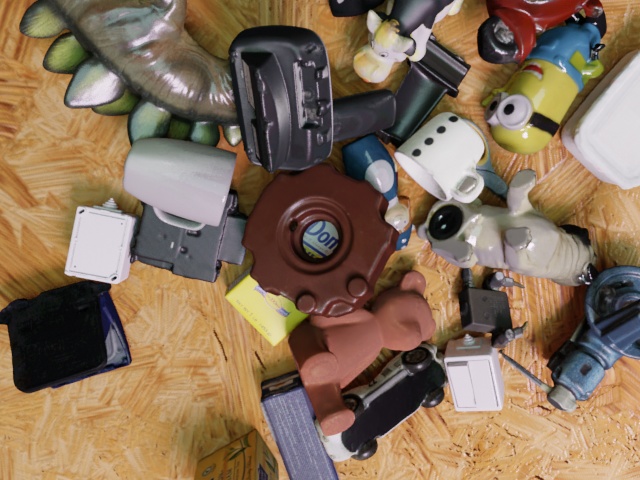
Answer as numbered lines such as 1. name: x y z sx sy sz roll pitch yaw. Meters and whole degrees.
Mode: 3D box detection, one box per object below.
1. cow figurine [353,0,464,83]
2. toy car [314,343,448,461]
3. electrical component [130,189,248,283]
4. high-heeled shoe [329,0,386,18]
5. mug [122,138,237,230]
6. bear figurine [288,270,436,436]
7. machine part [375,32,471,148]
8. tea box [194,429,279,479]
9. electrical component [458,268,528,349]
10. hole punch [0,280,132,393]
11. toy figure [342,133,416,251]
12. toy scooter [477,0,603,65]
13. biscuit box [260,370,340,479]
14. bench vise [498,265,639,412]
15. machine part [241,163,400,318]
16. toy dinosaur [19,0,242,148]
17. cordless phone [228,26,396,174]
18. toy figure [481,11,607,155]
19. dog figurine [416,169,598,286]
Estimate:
1. cow figurine: 0.103 -0.250 0.592 0.068 0.098 0.167 38 80 4
2. toy car: 0.086 0.207 0.697 0.202 0.056 0.073 -30 109 -21
3. electrical component: -0.151 -0.014 0.648 0.134 0.058 0.114 12 101 -7
4. high-heeled shoe: 0.023 -0.384 0.605 0.145 0.086 0.248 -31 85 31
5. mug: -0.152 -0.060 0.573 0.107 0.081 0.109 17 138 -13
6. bear figurine: 0.065 0.127 0.654 0.196 0.132 0.120 -17 115 -8
7. machine part: 0.120 -0.174 0.656 0.084 0.039 0.139 35 94 -16
8. tea box: -0.104 0.323 0.659 0.098 0.170 0.068 -29 104 -1
9. electrical component: 0.223 0.086 0.691 0.078 0.045 0.102 16 58 -14
10. hole punch: -0.301 0.118 0.653 0.142 0.092 0.116 -17 72 0
11. toy figure: 0.075 -0.053 0.664 0.064 0.058 0.154 -22 104 18
12. toy scooter: 0.239 -0.288 0.603 0.135 0.075 0.184 -6 80 7
13. biscuit box: -0.020 0.278 0.715 0.063 0.059 0.202 -18 101 -3
14. bench vise: 0.360 0.107 0.648 0.224 0.240 0.129 -33 67 -11
15. machine part: -0.001 -0.002 0.610 0.179 0.056 0.179 -2 79 13
16. toy dinosaur: -0.188 -0.209 0.565 0.471 0.105 0.198 36 98 -21
17. cordless phone: 0.005 -0.155 0.566 0.184 0.089 0.146 -19 127 -20
18. toy figure: 0.276 -0.187 0.647 0.089 0.082 0.180 36 92 -10
19. dog figurine: 0.239 0.009 0.684 0.190 0.173 0.121 33 72 -40
